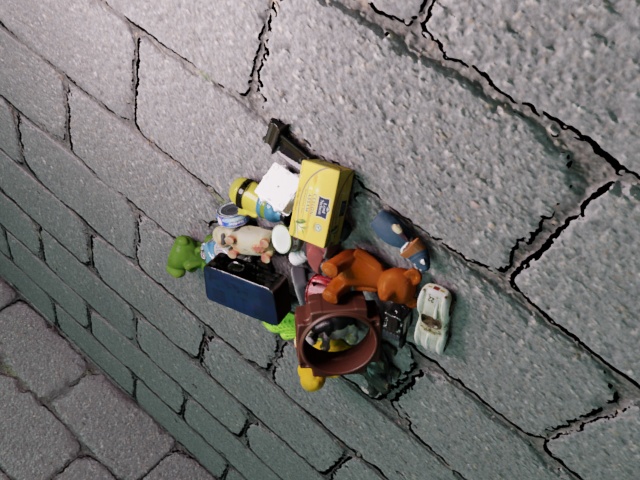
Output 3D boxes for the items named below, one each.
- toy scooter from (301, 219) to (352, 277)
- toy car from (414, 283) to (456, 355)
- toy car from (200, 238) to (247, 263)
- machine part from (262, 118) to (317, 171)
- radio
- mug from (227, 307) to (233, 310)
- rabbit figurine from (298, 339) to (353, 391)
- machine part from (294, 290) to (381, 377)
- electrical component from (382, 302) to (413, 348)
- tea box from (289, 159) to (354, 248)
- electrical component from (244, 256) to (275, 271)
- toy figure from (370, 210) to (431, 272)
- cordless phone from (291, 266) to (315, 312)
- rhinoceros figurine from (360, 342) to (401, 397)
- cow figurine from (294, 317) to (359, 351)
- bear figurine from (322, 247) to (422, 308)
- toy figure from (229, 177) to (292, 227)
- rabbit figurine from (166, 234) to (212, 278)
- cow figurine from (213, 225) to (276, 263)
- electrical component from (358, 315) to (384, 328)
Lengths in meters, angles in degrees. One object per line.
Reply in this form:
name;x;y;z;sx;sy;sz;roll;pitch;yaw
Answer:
toy scooter;-0.003;-0.004;1.257;0.135;0.075;0.183;34;136;18
toy car;0.252;0.179;1.187;0.074;0.056;0.201;22;134;29
toy car;-0.258;0.054;1.526;0.103;0.109;0.161;-34;89;39
machine part;-0.067;-0.202;1.181;0.139;0.039;0.084;44;136;7
radio;-0.191;0.124;1.395;0.230;0.073;0.130;17;131;21
mug;-0.219;0.164;1.578;0.107;0.109;0.080;9;127;20
rabbit figurine;-0.001;0.343;1.467;0.122;0.173;0.162;45;137;-4
machine part;0.042;0.226;1.277;0.201;0.087;0.201;-4;117;-4
electrical component;0.183;0.195;1.253;0.048;0.075;0.119;23;138;26
tea box;0.002;-0.079;1.146;0.098;0.068;0.169;20;108;29
electrical component;-0.172;0.080;1.496;0.078;0.045;0.102;10;128;26
toy figure;0.174;0.002;1.111;0.154;0.064;0.058;42;103;1
cordless phone;-0.077;0.133;1.435;0.184;0.089;0.146;13;130;41
rhinoceros figurine;0.147;0.340;1.406;0.112;0.073;0.190;18;132;30
cow figurine;0.015;0.227;1.369;0.068;0.167;0.098;-126;30;-53
bear figurine;0.117;0.098;1.186;0.196;0.132;0.120;27;136;28
toy figure;-0.138;-0.096;1.300;0.180;0.082;0.089;25;140;29
rabbit figurine;-0.358;0.051;1.626;0.170;0.121;0.159;26;132;-2
cow figurine;-0.194;-0.008;1.407;0.195;0.127;0.085;5;120;21
electrical component;0.122;0.190;1.345;0.094;0.021;0.063;45;141;5
